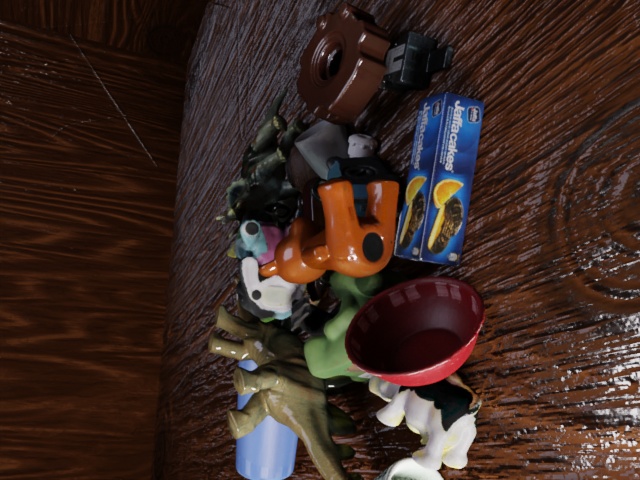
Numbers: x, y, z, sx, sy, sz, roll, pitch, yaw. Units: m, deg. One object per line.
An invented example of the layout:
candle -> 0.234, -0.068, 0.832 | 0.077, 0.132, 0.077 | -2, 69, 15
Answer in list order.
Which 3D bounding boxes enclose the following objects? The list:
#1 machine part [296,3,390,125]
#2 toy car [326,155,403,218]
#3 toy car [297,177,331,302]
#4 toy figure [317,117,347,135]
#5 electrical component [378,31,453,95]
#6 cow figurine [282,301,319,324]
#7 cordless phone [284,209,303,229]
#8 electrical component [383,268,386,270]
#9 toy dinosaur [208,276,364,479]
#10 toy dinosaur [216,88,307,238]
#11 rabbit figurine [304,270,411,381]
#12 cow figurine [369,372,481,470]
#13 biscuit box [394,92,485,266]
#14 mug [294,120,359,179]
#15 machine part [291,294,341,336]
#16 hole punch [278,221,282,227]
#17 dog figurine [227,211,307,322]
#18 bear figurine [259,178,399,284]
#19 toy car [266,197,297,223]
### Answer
machine part -> 0.030, -0.272, 0.836 | 0.179, 0.056, 0.179 | -16, 69, 51
toy car -> 0.058, -0.062, 0.807 | 0.162, 0.109, 0.102 | -108, 16, -62
toy car -> -0.002, -0.003, 0.868 | 0.089, 0.053, 0.202 | 147, 122, -63
toy figure -> 0.020, -0.221, 1.000 | 0.064, 0.058, 0.154 | 104, 165, -73
electrical component -> 0.134, -0.251, 0.764 | 0.119, 0.048, 0.074 | -151, 71, -67
cow figurine -> -0.059, 0.127, 1.031 | 0.195, 0.085, 0.127 | -39, 41, 55
cordless phone -> -0.033, -0.023, 1.031 | 0.184, 0.089, 0.146 | -127, 50, -65
electrical component -> 0.077, 0.032, 0.825 | 0.094, 0.021, 0.063 | -102, 31, -41
toy dinosaur -> -0.042, 0.217, 0.805 | 0.472, 0.198, 0.105 | 61, 142, 42
toy dinosaur -> -0.118, -0.157, 1.153 | 0.192, 0.131, 0.405 | -31, 36, 25
rabbit figurine -> 0.051, 0.092, 0.740 | 0.159, 0.121, 0.170 | -44, 45, 46
cow figurine -> 0.115, 0.179, 0.626 | 0.167, 0.068, 0.098 | 37, 110, 60
biscuit box -> 0.145, -0.072, 0.653 | 0.059, 0.063, 0.202 | -169, 87, -66
mug -> 0.025, -0.151, 0.925 | 0.081, 0.109, 0.107 | 6, 130, 59
machine part -> 0.009, 0.127, 0.818 | 0.039, 0.138, 0.084 | -24, 53, 31
hole punch -> -0.098, 0.038, 1.175 | 0.116, 0.092, 0.142 | -33, 43, 24
dog figurine -> -0.099, 0.039, 0.908 | 0.219, 0.108, 0.191 | 162, 107, -72
bear figurine -> 0.005, -0.006, 0.711 | 0.196, 0.120, 0.131 | -2, 92, 53
toy car -> -0.108, -0.056, 1.247 | 0.201, 0.056, 0.073 | -58, 39, 45
